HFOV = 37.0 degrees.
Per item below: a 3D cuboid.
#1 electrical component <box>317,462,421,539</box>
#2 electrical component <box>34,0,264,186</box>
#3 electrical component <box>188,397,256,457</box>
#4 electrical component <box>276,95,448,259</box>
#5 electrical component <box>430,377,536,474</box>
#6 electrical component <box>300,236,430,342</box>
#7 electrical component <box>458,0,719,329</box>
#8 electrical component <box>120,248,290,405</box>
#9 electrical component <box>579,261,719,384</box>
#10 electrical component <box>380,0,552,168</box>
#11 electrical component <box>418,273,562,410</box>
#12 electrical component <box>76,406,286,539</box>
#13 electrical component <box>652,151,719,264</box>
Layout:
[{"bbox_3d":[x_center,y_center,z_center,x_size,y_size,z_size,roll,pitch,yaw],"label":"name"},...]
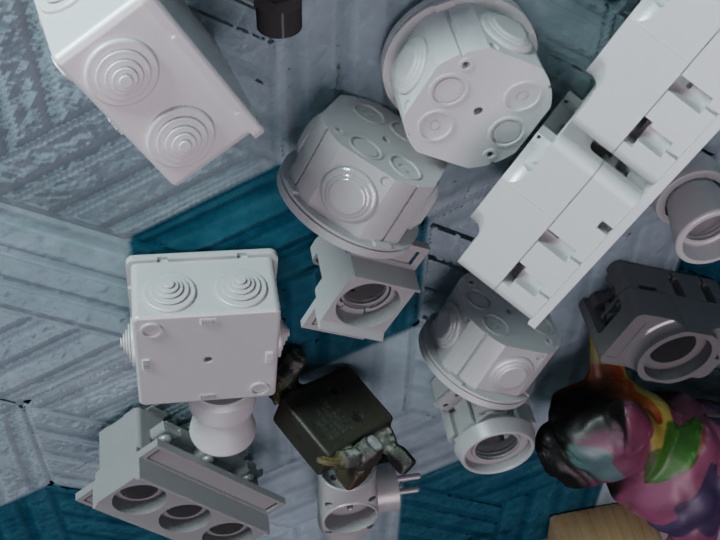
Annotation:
[{"bbox_3d":[0.007,0.166,0.812,0.079,0.044,0.077,-6,138,-8],"label":"electrical component"},{"bbox_3d":[-0.095,-0.095,0.466,0.048,0.099,0.099,-35,135,5],"label":"electrical component"},{"bbox_3d":[-0.090,0.089,0.705,0.045,0.045,0.055,-4,137,-10],"label":"electrical component"},{"bbox_3d":[0.002,-0.048,0.555,0.080,0.080,0.051,15,126,-27],"label":"electrical component"},{"bbox_3d":[0.091,0.106,0.758,0.078,0.057,0.058,21,128,-32],"label":"electrical component"},{"bbox_3d":[0.000,0.000,0.617,0.042,0.063,0.081,14,131,-26],"label":"electrical component"},{"bbox_3d":[0.129,-0.072,0.528,0.060,0.105,0.186,38,126,3],"label":"electrical component"},{"bbox_3d":[-0.093,0.036,0.644,0.100,0.048,0.099,-3,138,-10],"label":"electrical component"},{"bbox_3d":[0.201,0.037,0.712,0.089,0.055,0.050,10,133,-23],"label":"electrical component"},{"bbox_3d":[0.053,-0.095,0.537,0.080,0.051,0.080,-7,138,-6],"label":"electrical component"},{"bbox_3d":[0.082,0.044,0.674,0.080,0.080,0.051,12,126,-25],"label":"electrical component"},{"bbox_3d":[-0.123,0.147,0.746,0.079,0.063,0.121,-35,134,22],"label":"electrical component"},{"bbox_3d":[0.197,-0.038,0.631,0.045,0.055,0.045,-7,138,-6],"label":"electrical component"}]
